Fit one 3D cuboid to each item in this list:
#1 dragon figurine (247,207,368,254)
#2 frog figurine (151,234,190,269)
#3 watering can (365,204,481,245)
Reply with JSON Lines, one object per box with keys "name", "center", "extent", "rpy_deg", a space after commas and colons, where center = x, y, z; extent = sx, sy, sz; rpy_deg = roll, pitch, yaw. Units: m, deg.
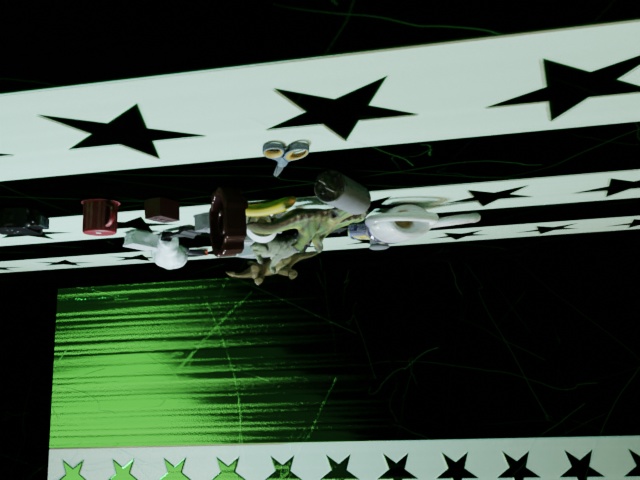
{"name": "dragon figurine", "center": [0.004, -0.069, 1.380], "extent": [0.240, 0.123, 0.410], "rpy_deg": [-34, -17, 23]}
{"name": "frog figurine", "center": [-0.535, 0.042, 1.817], "extent": [0.137, 0.123, 0.159], "rpy_deg": [38, -9, -4]}
{"name": "watering can", "center": [0.287, -0.049, 1.553], "extent": [0.348, 0.105, 0.222], "rpy_deg": [0, -9, -20]}
